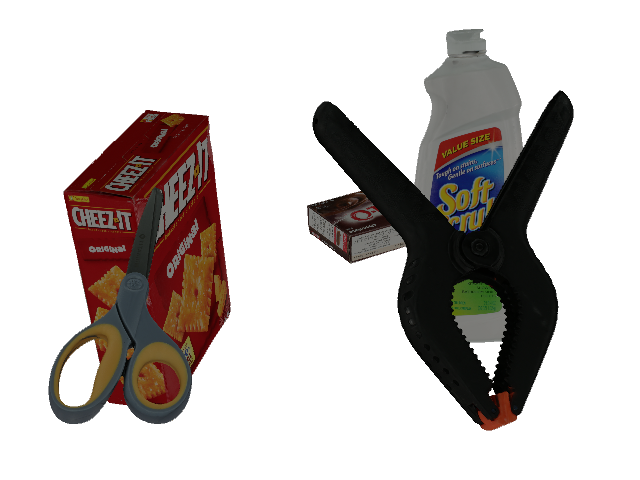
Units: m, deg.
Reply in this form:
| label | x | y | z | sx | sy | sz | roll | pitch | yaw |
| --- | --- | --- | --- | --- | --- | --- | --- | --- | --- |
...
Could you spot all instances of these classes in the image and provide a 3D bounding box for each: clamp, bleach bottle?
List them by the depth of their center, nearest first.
| label | x | y | z | sx | sy | sz | roll | pitch | yaw |
| --- | --- | --- | --- | --- | --- | --- | --- | --- | --- |
| clamp | 0.077 | 0.004 | 0.627 | 0.164 | 0.210 | 0.036 | 2 | -18 | -9 |
| bleach bottle | 0.116 | -0.044 | 0.874 | 0.103 | 0.251 | 0.068 | -1 | 15 | 15 |

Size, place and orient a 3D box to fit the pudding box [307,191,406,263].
| label | x | y | z | sx | sy | sz | roll | pitch | yaw |
| --- | --- | --- | --- | --- | --- | --- | --- | --- | --- |
| pudding box | 0.055 | -0.020 | 1.161 | 0.113 | 0.039 | 0.090 | -18 | 30 | -25 |

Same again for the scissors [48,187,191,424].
| label | x | y | z | sx | sy | sz | roll | pitch | yaw |
| --- | --- | --- | --- | --- | --- | --- | --- | --- | --- |
| scissors | -0.109 | 0.044 | 0.709 | 0.096 | 0.201 | 0.016 | 20 | -42 | 6 |

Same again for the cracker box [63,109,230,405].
| label | x | y | z | sx | sy | sz | roll | pitch | yaw |
| --- | --- | --- | --- | --- | --- | --- | --- | --- | --- |
| cracker box | -0.142 | 0.015 | 0.943 | 0.072 | 0.214 | 0.164 | 6 | 32 | 15 |
